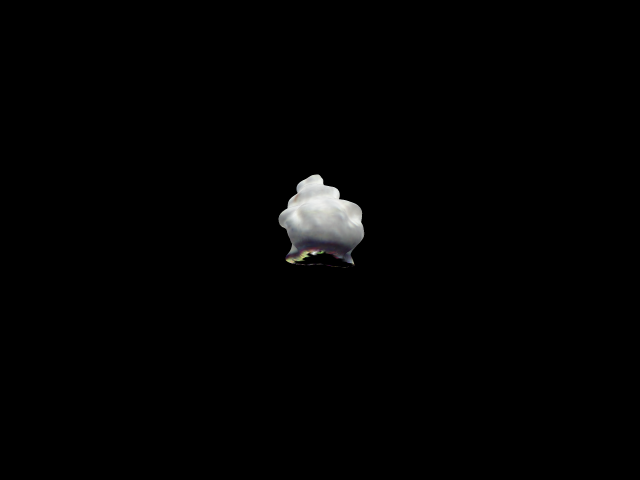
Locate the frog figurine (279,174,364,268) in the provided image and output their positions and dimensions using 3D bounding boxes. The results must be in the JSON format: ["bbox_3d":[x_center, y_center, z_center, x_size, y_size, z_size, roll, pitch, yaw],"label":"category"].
[{"bbox_3d":[0.003,-0.043,0.850,0.137,0.162,0.121,-4,-19,11],"label":"frog figurine"}]
